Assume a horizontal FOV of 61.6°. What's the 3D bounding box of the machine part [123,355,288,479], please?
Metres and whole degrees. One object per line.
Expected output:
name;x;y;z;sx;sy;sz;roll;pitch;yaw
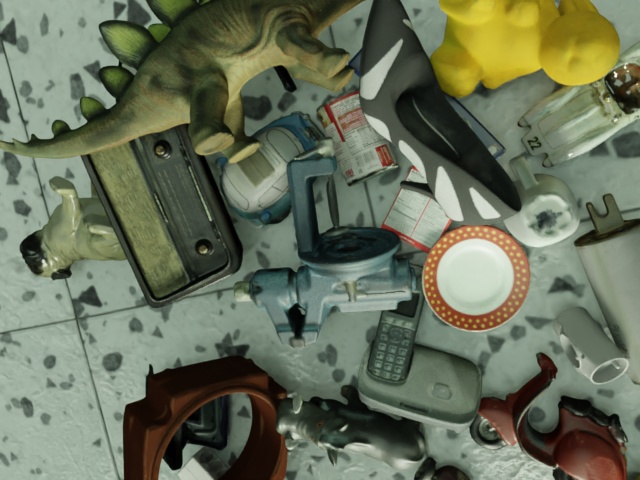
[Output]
machine part;-0.140;0.263;0.688;0.087;0.201;0.201;10;101;52

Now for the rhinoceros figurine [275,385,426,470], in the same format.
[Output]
rhinoceros figurine;0.038;0.244;0.683;0.190;0.112;0.073;14;103;4

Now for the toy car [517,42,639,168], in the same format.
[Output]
toy car;0.315;-0.153;0.578;0.202;0.056;0.073;-31;88;17

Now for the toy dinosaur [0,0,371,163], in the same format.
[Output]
toy dinosaur;-0.131;-0.183;0.585;0.471;0.105;0.198;-32;81;-4

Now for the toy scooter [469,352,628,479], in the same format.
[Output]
toy scooter;0.279;0.211;0.631;0.184;0.075;0.135;23;102;17

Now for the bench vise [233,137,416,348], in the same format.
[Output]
bench vise;-0.004;0.002;0.634;0.224;0.129;0.240;-1;110;18

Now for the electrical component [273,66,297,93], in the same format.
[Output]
electrical component;-0.050;-0.247;0.662;0.048;0.075;0.119;-30;85;18

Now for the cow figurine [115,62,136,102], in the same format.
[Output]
cow figurine;-0.246;-0.178;0.732;0.098;0.068;0.167;16;98;19

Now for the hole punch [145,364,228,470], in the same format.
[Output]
hole punch;-0.195;0.248;0.775;0.116;0.092;0.142;13;108;48

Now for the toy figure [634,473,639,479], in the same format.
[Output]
toy figure;0.385;0.308;0.609;0.089;0.082;0.180;35;99;-11

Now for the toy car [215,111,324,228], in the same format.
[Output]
toy car;-0.065;-0.086;0.675;0.161;0.103;0.109;-38;87;19

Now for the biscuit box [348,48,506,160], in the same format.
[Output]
biscuit box;0.125;-0.155;0.631;0.063;0.059;0.203;-45;84;17

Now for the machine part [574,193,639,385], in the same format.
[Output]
machine part;0.347;0.067;0.588;0.079;0.079;0.243;-22;92;18

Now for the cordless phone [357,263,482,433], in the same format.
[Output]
cordless phone;0.133;0.127;0.665;0.147;0.088;0.184;12;82;15

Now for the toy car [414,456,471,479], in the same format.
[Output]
toy car;0.124;0.377;0.709;0.089;0.053;0.202;40;105;4

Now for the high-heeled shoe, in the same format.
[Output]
high-heeled shoe;0.125;-0.127;0.539;0.145;0.086;0.248;15;132;42

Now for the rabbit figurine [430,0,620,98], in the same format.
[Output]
rabbit figurine;0.221;-0.198;0.549;0.173;0.162;0.121;32;126;41

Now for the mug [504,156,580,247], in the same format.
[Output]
mug;0.241;-0.042;0.588;0.081;0.107;0.109;-19;94;16

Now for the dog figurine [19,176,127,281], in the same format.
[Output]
dog figurine;-0.332;0.009;0.779;0.172;0.121;0.190;43;121;10

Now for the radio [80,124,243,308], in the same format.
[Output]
radio;-0.191;-0.044;0.675;0.131;0.073;0.229;-21;103;-4
